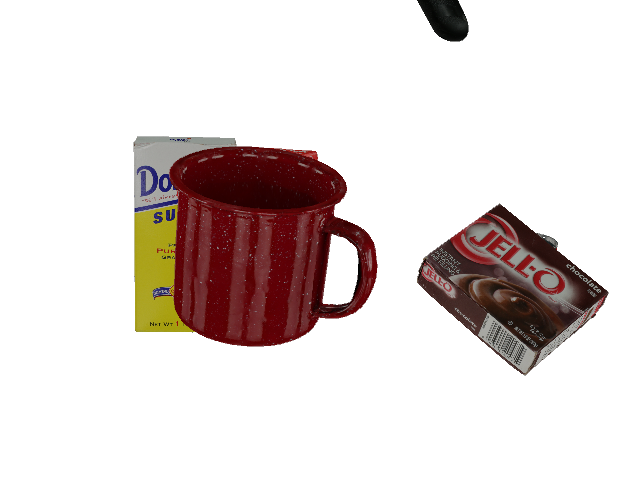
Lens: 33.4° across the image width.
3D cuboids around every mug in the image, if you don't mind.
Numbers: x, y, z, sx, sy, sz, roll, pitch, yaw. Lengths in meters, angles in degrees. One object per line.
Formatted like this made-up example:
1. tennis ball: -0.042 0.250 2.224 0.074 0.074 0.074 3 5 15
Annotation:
1. mug: -0.025 0.006 0.567 0.117 0.081 0.093 15 25 18

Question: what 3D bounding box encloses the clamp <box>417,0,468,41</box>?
1. clamp: 0.045 -0.240 0.729 0.209 0.164 0.036 25 -23 -14

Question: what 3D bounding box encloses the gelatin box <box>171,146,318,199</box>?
1. gelatin box: -0.054 -0.046 0.763 0.073 0.030 0.089 -16 15 -31

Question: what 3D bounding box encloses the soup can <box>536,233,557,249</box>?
1. soup can: 0.233 0.048 1.225 0.068 0.102 0.068 2 18 -1

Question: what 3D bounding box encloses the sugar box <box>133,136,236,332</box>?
1. sugar box: -0.124 -0.005 0.975 0.093 0.176 0.048 0 14 -5

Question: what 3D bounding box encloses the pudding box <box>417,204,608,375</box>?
1. pudding box: 0.144 0.035 0.804 0.089 0.113 0.039 -34 -24 -30
